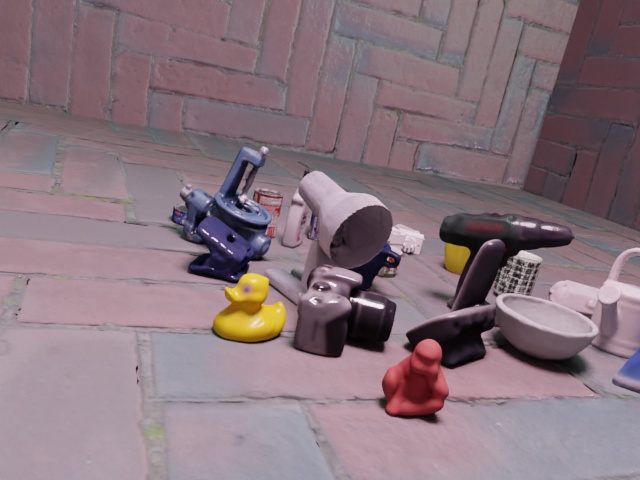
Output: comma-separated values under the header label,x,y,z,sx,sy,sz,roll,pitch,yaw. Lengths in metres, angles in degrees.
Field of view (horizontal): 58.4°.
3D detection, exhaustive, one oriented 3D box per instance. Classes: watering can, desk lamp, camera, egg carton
label,x,y,z,sx,sy,sz,roll,pitch,yaw
watering can,0.566,0.111,1.050,0.100,0.194,0.173,20,16,27
desk lamp,0.009,0.003,0.951,0.118,0.213,0.202,0,19,-38
camera,0.041,0.101,0.836,0.136,0.101,0.143,14,15,4
egg carton,0.552,0.137,1.189,0.150,0.069,0.107,16,15,14

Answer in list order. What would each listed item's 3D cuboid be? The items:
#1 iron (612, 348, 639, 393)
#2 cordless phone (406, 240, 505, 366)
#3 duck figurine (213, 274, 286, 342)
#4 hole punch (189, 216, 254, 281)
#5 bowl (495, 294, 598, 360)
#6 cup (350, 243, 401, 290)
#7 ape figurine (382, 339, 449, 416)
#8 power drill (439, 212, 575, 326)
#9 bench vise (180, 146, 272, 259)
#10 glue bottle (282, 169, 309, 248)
label,x,y,z,sx,sy,sz,roll,pitch,yaw
iron,0.602,0.181,0.920,0.259,0.141,0.118,9,15,-14
cordless phone,0.216,0.085,0.871,0.093,0.185,0.148,24,18,37
duck figurine,-0.093,0.089,0.799,0.105,0.086,0.077,3,17,-32
hole punch,-0.168,0.013,1.013,0.101,0.091,0.108,13,15,1
bowl,0.369,0.154,0.960,0.167,0.075,0.167,12,15,-3
cup,0.093,0.050,1.084,0.117,0.095,0.092,20,17,28
ape figurine,0.120,0.162,0.688,0.077,0.092,0.076,20,16,26
power drill,0.325,0.046,1.064,0.229,0.208,0.076,17,15,19
bench vise,-0.183,-0.087,1.122,0.207,0.220,0.121,13,15,1
glue bottle,-0.046,-0.072,1.271,0.037,0.173,0.078,15,15,9
